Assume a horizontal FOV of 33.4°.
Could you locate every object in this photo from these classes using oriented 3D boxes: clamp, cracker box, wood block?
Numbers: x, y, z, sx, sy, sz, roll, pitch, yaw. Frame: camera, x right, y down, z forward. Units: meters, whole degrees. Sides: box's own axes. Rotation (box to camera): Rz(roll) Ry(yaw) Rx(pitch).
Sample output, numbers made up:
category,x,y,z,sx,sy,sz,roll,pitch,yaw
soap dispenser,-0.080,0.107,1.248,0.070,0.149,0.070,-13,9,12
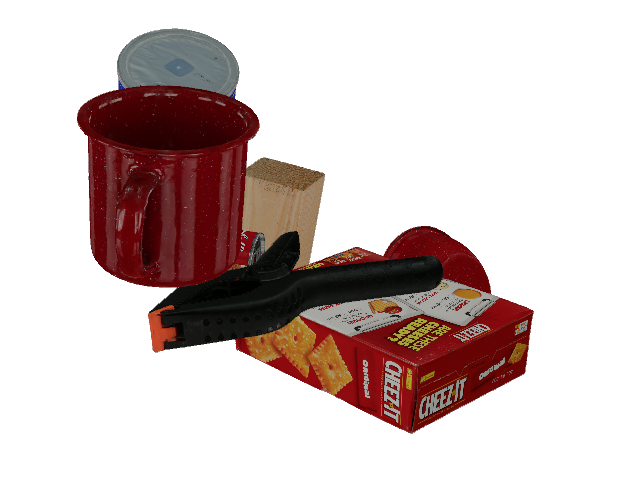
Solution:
category,x,y,z,sx,sy,sz,roll,pitch,yaw
clamp,-0.026,0.035,0.754,0.165,0.036,0.209,6,19,39
cracker box,0.053,0.081,0.952,0.214,0.072,0.163,20,27,41
wood block,-0.065,0.009,1.382,0.090,0.206,0.090,16,22,13

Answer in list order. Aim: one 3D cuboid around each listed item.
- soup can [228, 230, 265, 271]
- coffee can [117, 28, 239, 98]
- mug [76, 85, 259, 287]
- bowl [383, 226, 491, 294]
category,x,y,z,sx,sy,sz,roll,pitch,yaw
soup can,-0.116,0.018,1.143,0.102,0.068,0.068,9,1,9
coffee can,-0.129,-0.101,0.949,0.102,0.103,0.140,0,-41,-11
mug,-0.082,-0.023,0.555,0.093,0.081,0.117,7,28,3
bowl,0.136,0.062,1.165,0.161,0.162,0.055,0,-5,-41
